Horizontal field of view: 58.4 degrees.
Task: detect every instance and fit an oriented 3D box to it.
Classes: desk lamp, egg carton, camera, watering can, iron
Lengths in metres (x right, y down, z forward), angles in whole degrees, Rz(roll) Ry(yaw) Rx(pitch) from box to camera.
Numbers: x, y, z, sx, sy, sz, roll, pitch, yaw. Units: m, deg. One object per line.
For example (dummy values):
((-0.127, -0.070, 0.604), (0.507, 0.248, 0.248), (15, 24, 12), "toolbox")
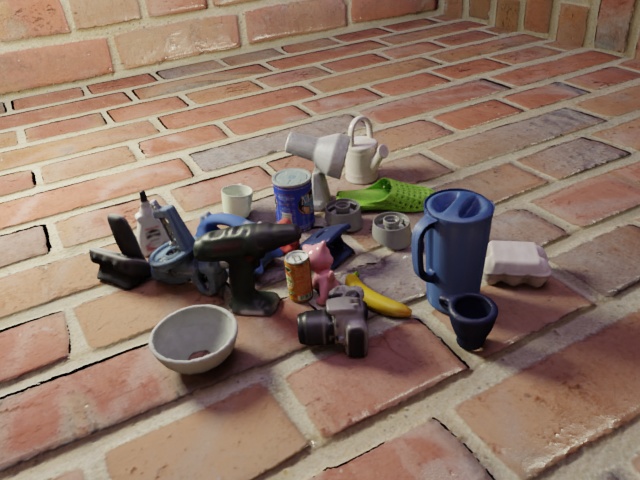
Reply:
((-0.012, -0.191, 1.559), (0.203, 0.214, 0.118), (2, 33, 10), "desk lamp")
((0.426, 0.052, 1.260), (0.150, 0.069, 0.107), (2, 33, 9), "egg carton")
((0.024, 0.151, 1.123), (0.137, 0.101, 0.143), (-4, 32, 0), "camera")
((0.128, -0.269, 1.683), (0.172, 0.194, 0.101), (12, 36, 24), "watering can")
((-0.220, -0.008, 1.362), (0.257, 0.142, 0.119), (16, 38, 28), "iron")

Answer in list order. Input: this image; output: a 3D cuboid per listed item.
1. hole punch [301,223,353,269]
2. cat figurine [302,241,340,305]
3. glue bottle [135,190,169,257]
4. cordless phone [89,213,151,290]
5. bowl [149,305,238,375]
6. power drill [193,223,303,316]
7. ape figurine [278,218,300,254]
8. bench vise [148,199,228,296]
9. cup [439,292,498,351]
((0.013, 0.005, 1.362), (0.100, 0.091, 0.109), (19, 39, 32), "hole punch")
((0.006, 0.060, 1.251), (0.067, 0.118, 0.127), (-14, 34, -15), "cat figurine")
((-0.422, -0.045, 1.415), (0.078, 0.173, 0.037), (-22, 36, -25), "glue bottle")
((-0.470, 0.009, 1.324), (0.147, 0.185, 0.094), (11, 36, 23), "cordless phone")
((-0.235, 0.202, 1.097), (0.167, 0.075, 0.167), (-3, 32, 2), "bowl")
((-0.141, 0.055, 1.192), (0.229, 0.209, 0.075), (1, 33, 8), "power drill")
((-0.085, -0.012, 1.399), (0.076, 0.092, 0.077), (-25, 38, -29), "ape figurine")
((-0.291, 0.008, 1.272), (0.207, 0.220, 0.121), (-2, 33, 3), "bench vise")
((0.275, 0.157, 1.090), (0.117, 0.095, 0.092), (22, 41, 35), "cup")
